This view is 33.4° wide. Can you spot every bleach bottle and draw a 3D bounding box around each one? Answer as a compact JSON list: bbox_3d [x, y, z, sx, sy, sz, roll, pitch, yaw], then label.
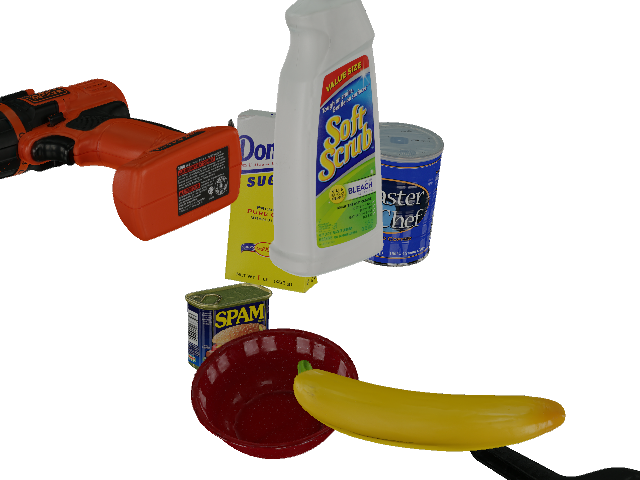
[{"bbox_3d":[0.001,-0.102,0.891,0.102,0.251,0.068,-18,26,-32],"label":"bleach bottle"}]

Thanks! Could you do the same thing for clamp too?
[{"bbox_3d":[0.202,0.229,0.862,0.210,0.036,0.164,2,36,24],"label":"clamp"}]

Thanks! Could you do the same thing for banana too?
[{"bbox_3d":[0.058,0.110,0.710,0.198,0.037,0.069,8,33,25],"label":"banana"}]

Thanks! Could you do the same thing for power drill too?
[{"bbox_3d":[-0.162,-0.057,0.722,0.188,0.057,0.184,21,34,33],"label":"power drill"}]

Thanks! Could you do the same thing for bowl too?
[{"bbox_3d":[-0.042,0.158,1.033,0.162,0.055,0.162,-3,37,2],"label":"bowl"}]

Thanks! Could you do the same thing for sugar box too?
[{"bbox_3d":[-0.044,-0.041,1.098,0.093,0.176,0.048,9,16,15],"label":"sugar box"}]

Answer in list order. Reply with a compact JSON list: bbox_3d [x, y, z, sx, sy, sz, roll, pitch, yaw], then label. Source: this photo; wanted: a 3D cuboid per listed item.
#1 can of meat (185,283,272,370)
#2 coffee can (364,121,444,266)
[{"bbox_3d":[-0.108,0.102,1.254,0.101,0.084,0.058,-9,18,-37],"label":"can of meat"},{"bbox_3d":[0.085,-0.055,1.252,0.103,0.140,0.103,3,28,-2],"label":"coffee can"}]
